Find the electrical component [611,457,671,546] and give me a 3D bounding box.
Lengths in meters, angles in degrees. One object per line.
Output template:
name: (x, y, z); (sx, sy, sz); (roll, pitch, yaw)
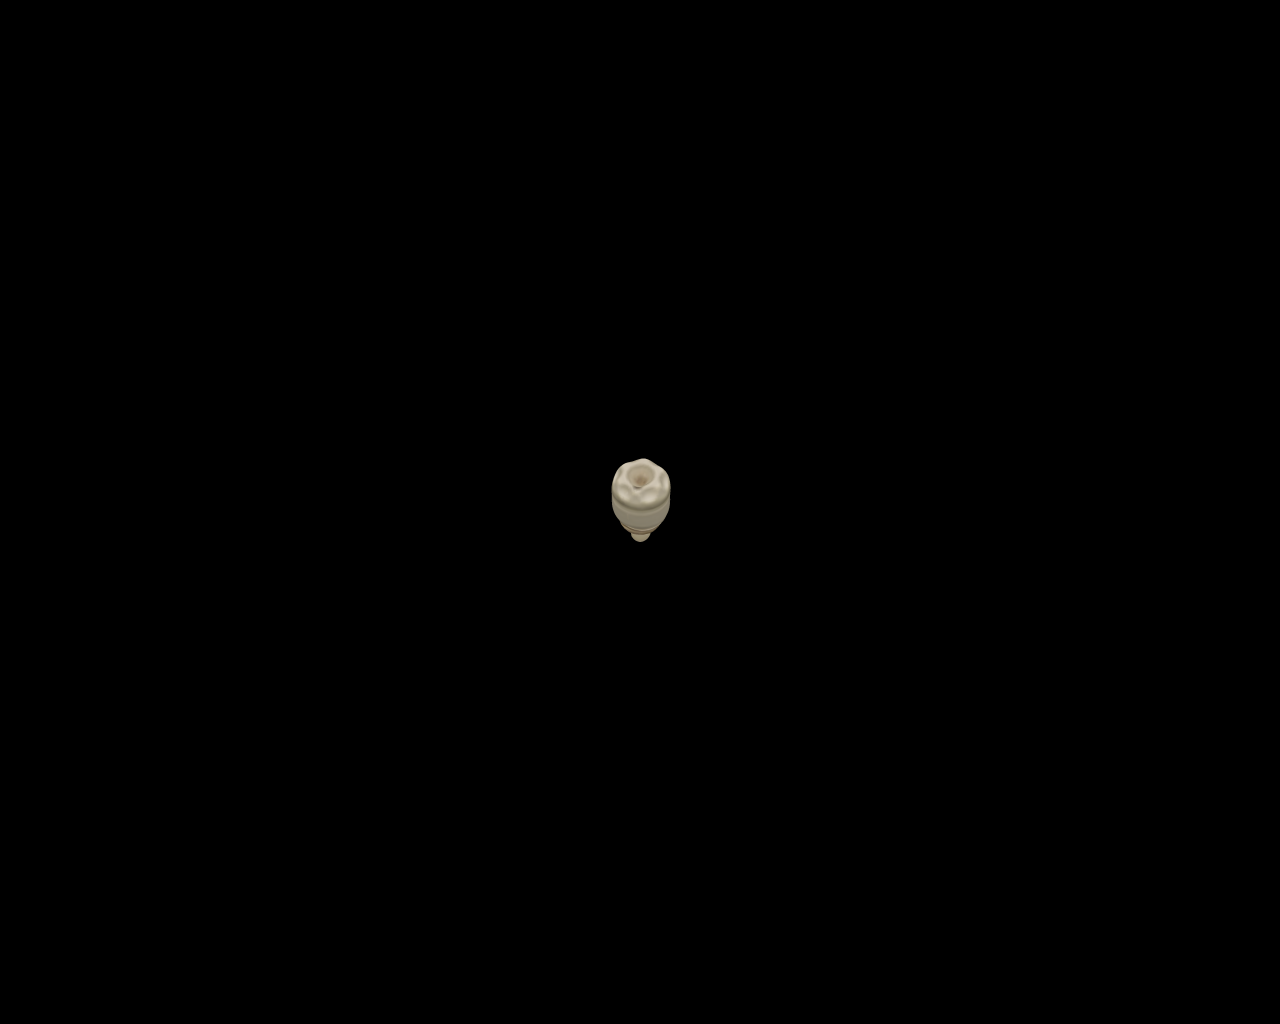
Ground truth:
electrical component: (0.001, -0.003, 0.650); (0.035, 0.035, 0.061); (0, -40, 0)
